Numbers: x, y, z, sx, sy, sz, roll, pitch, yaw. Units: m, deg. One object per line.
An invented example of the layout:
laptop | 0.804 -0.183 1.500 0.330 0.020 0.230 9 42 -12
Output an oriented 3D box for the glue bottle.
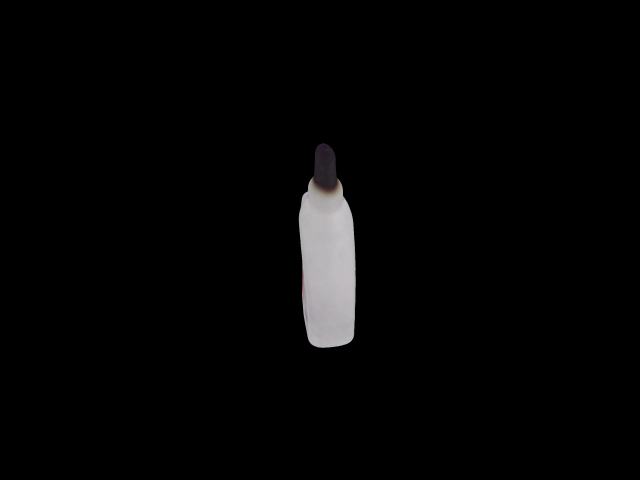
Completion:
glue bottle | 0.004 0.001 0.400 0.037 0.173 0.078 -7 49 -6
